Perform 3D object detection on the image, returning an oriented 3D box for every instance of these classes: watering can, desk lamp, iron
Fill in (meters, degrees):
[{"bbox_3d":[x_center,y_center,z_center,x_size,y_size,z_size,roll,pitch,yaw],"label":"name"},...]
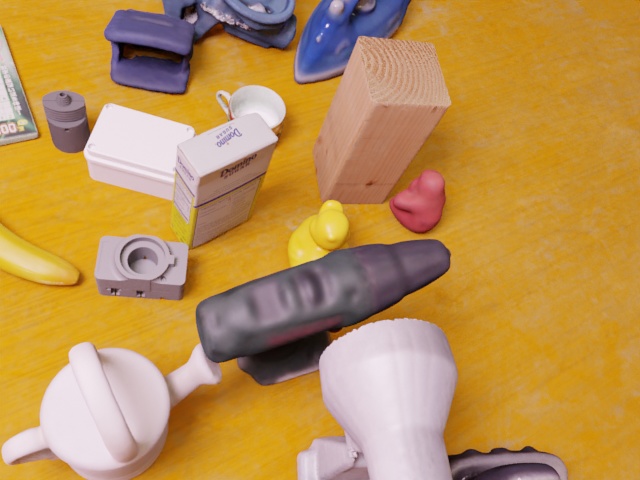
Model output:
[{"bbox_3d":[-0.171,0.138,0.483,0.101,0.194,0.173,42,60,7],"label":"watering can"},{"bbox_3d":[0.054,0.196,0.510,0.118,0.213,0.203,3,63,-15],"label":"desk lamp"},{"bbox_3d":[0.052,-0.342,0.824,0.118,0.141,0.259,35,60,3],"label":"iron"}]

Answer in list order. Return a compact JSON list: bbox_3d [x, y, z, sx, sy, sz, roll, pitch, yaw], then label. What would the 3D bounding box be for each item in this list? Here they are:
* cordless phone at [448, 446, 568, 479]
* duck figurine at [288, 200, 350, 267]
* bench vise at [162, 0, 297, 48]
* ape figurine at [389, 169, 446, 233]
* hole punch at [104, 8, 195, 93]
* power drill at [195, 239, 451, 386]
[{"bbox_3d":[0.191,0.241,0.545,0.148,0.185,0.094,-1,64,-17],"label":"cordless phone"},{"bbox_3d":[0.006,0.002,0.668,0.077,0.086,0.104,14,61,-9],"label":"duck figurine"},{"bbox_3d":[-0.116,-0.336,0.726,0.208,0.219,0.121,-11,67,-21],"label":"bench vise"},{"bbox_3d":[0.132,-0.057,0.732,0.078,0.092,0.076,-5,65,-19],"label":"ape figurine"},{"bbox_3d":[-0.216,-0.256,0.730,0.109,0.091,0.101,6,62,-14],"label":"hole punch"},{"bbox_3d":[-0.008,0.073,0.557,0.230,0.208,0.075,-14,68,-22],"label":"power drill"}]
